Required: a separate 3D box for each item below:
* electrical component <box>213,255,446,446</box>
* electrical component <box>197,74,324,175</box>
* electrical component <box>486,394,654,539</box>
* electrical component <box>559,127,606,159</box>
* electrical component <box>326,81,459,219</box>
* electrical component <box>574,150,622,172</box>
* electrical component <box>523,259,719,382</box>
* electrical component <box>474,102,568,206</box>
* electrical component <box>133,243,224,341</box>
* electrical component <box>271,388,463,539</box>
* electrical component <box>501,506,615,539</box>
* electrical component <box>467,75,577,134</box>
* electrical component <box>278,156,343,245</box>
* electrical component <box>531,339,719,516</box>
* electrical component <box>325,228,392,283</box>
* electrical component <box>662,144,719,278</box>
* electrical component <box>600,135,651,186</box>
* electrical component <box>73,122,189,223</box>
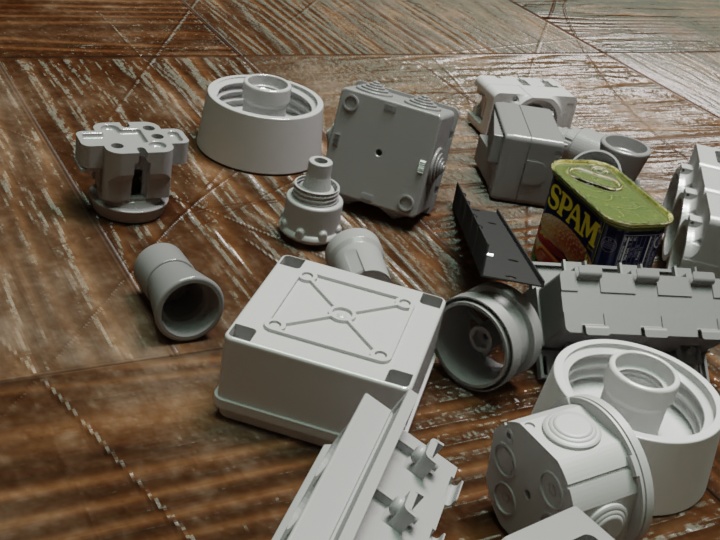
[{"bbox_3d":[-0.015,0.048,0.625,0.109,0.056,0.108,15,29,8],"label":"electrical component"},{"bbox_3d":[-0.082,-0.132,0.916,0.108,0.060,0.108,8,29,-5],"label":"electrical component"},{"bbox_3d":[0.104,0.106,0.541,0.051,0.080,0.080,-11,36,-26],"label":"electrical component"},{"bbox_3d":[0.204,-0.114,1.003,0.078,0.040,0.040,29,34,30],"label":"electrical component"},{"bbox_3d":[0.021,-0.095,0.850,0.100,0.099,0.048,19,17,14],"label":"electrical component"},{"bbox_3d":[0.197,-0.061,0.885,0.043,0.043,0.081,26,-11,26],"label":"electrical component"},{"bbox_3d":[0.175,0.031,0.700,0.121,0.063,0.078,3,70,-15],"label":"electrical component"},{"bbox_3d":[0.137,-0.106,0.944,0.061,0.061,0.096,8,29,-5],"label":"electrical component"},{"bbox_3d":[-0.117,0.010,0.675,0.044,0.044,0.065,-6,28,-28],"label":"electrical component"},{"bbox_3d":[0.000,0.120,0.493,0.063,0.078,0.121,35,31,-1],"label":"electrical component"},{"bbox_3d":[0.038,0.159,0.413,0.150,0.089,0.062,-12,37,-35],"label":"electrical component"},{"bbox_3d":[0.160,-0.155,1.051,0.089,0.050,0.055,0,31,-20],"label":"electrical component"},{"bbox_3d":[-0.033,-0.052,0.791,0.048,0.062,0.048,8,29,-5],"label":"electrical component"},{"bbox_3d":[0.156,0.082,0.619,0.108,0.060,0.108,8,29,-5],"label":"electrical component"},{"bbox_3d":[0.000,0.000,0.734,0.040,0.040,0.046,1,36,-18],"label":"electrical component"},{"bbox_3d":[0.269,-0.026,0.818,0.062,0.089,0.150,14,29,6],"label":"electrical component"},{"bbox_3d":[0.226,-0.085,0.945,0.045,0.055,0.045,8,29,-5],"label":"electrical component"},{"bbox_3d":[-0.167,-0.071,0.783,0.078,0.057,0.058,-6,33,-27],"label":"electrical component"}]
